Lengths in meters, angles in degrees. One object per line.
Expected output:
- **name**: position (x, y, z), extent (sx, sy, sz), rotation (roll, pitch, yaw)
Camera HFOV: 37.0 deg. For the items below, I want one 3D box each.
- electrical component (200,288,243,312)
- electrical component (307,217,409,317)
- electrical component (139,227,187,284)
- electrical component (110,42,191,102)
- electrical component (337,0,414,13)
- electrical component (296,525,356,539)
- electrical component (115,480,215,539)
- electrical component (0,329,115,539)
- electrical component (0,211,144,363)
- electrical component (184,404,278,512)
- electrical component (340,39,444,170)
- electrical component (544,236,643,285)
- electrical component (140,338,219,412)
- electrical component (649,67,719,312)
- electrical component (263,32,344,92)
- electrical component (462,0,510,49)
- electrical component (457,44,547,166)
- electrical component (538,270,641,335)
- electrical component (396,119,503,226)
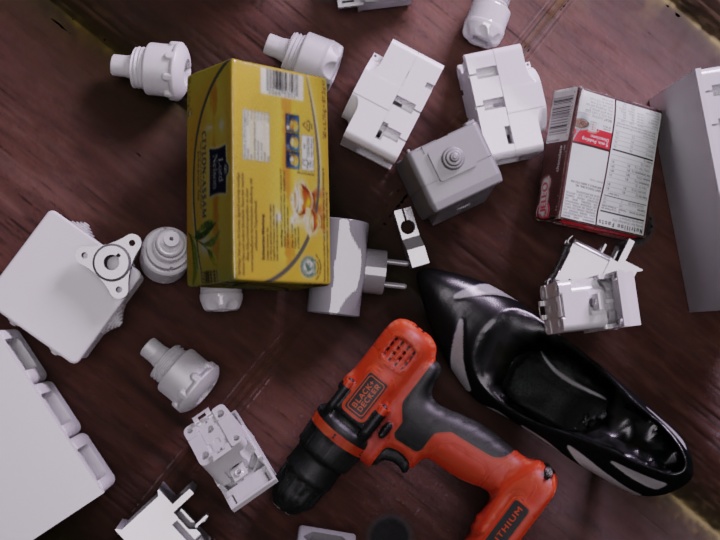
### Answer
- **electrical component**: position (-0.113, 0.003, 0.874), extent (0.035, 0.035, 0.061), rotation (-2, 84, -4)
- **electrical component**: position (0.000, 0.000, 0.877), extent (0.079, 0.043, 0.077), rotation (6, 86, -3)
- **electrical component**: position (-0.153, -0.015, 0.853), extent (0.040, 0.078, 0.040), rotation (3, 76, -14)
- **electrical component**: position (-0.171, -0.164, 0.876), extent (0.062, 0.048, 0.048), rotation (6, 86, 3)
- **electrical component**: position (0.019, -0.243, 0.883), extent (0.081, 0.064, 0.042), rotation (-9, 86, -4)
- **electrical component**: position (-0.034, 0.255, 0.852), extent (0.047, 0.065, 0.076), rotation (10, 115, -3)
- **electrical component**: position (-0.154, 0.209, 0.854), extent (0.081, 0.042, 0.063), rotation (-42, 91, -5)
- **electrical component**: position (-0.272, 0.131, 0.840), extent (0.089, 0.062, 0.150), rotation (-33, 90, -3)
- **electrical component**: position (-0.232, 0.014, 0.858), extent (0.100, 0.048, 0.099), rotation (36, 85, -1)
- **electrical component**: position (-0.104, 0.143, 0.844), extent (0.042, 0.063, 0.081), rotation (-36, 48, -5)
- **electrical component**: position (0.022, -0.137, 0.883), extent (0.056, 0.050, 0.089), rotation (27, 85, -3)
- **electrical component**: position (0.191, 0.007, 0.889), extent (0.064, 0.042, 0.081), rotation (28, 85, 0)
- **electrical component**: position (-0.147, 0.080, 0.862), extent (0.062, 0.048, 0.048), rotation (39, 85, 7)
- **electrical component**: position (0.297, -0.064, 0.869), extent (0.060, 0.105, 0.186), rotation (-10, 87, -4)
- **electrical component**: position (-0.048, -0.175, 0.884), extent (0.062, 0.043, 0.043), rotation (21, 85, -1)
- **electrical component**: position (0.110, -0.219, 0.902), extent (0.035, 0.035, 0.061), rotation (20, 83, -2)
- **electrical component**: position (0.119, -0.135, 0.889), extent (0.056, 0.050, 0.089), rotation (-12, 87, -4)
- **electrical component**: position (0.174, 0.027, 0.823), extent (0.064, 0.081, 0.042), rotation (-7, 83, -11)
- **electrical component**: position (0.072, -0.076, 0.859), extent (0.062, 0.096, 0.061), rotation (-25, 90, -5)
